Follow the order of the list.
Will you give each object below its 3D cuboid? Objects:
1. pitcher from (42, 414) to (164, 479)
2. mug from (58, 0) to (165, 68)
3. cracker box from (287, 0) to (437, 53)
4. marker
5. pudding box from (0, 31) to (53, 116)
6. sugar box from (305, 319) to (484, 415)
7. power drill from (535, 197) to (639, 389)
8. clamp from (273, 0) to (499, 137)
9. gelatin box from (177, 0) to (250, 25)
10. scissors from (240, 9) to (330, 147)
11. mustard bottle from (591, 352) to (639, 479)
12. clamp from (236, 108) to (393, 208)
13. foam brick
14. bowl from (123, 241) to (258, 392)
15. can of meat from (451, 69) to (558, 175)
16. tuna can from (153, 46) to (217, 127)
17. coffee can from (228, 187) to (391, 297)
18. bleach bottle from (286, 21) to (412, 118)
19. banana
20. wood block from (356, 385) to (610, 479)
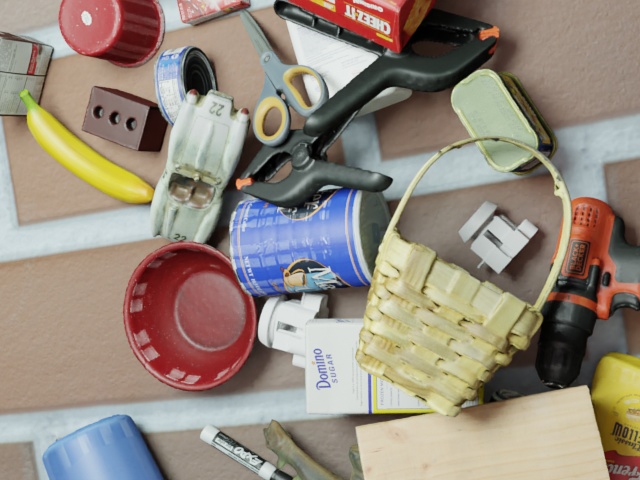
[{"bbox_3d":[-0.216,0.325,1.180,0.149,0.145,0.243,-28,79,9],"label":"pitcher"},{"bbox_3d":[-0.223,-0.247,1.158,0.093,0.081,0.117,35,105,16],"label":"mug"},{"bbox_3d":[0.058,-0.297,0.997,0.164,0.072,0.213,28,68,17],"label":"cracker box"},{"bbox_3d":[-0.077,0.240,1.167,0.121,0.020,0.020,29,103,18],"label":"marker"},{"bbox_3d":[-0.352,-0.185,1.197,0.039,0.113,0.090,21,101,15],"label":"pudding box"},{"bbox_3d":[0.074,0.124,1.059,0.176,0.048,0.093,0,93,5],"label":"sugar box"},{"bbox_3d":[0.295,0.058,0.958,0.188,0.057,0.184,10,74,17],"label":"power drill"},{"bbox_3d":[0.062,-0.183,1.001,0.209,0.036,0.164,-14,61,-12],"label":"clamp"},{"bbox_3d":[-0.121,-0.284,1.142,0.073,0.030,0.089,-13,89,22],"label":"gelatin box"},{"bbox_3d":[-0.058,-0.162,1.078,0.096,0.016,0.202,-53,44,6],"label":"scissors"},{"bbox_3d":[0.285,0.209,0.999,0.096,0.058,0.192,17,100,21],"label":"mustard bottle"},{"bbox_3d":[-0.003,-0.070,1.021,0.172,0.039,0.120,-32,52,27],"label":"clamp"},{"bbox_3d":[-0.214,-0.134,1.178,0.078,0.051,0.053,20,101,19],"label":"foam brick"},{"bbox_3d":[-0.131,0.080,1.158,0.162,0.055,0.162,2,94,22],"label":"bowl"},{"bbox_3d":[0.173,-0.111,1.008,0.057,0.083,0.102,-34,81,20],"label":"can of meat"},{"bbox_3d":[-0.141,-0.161,1.129,0.034,0.086,0.086,-6,91,20],"label":"tuna can"},{"bbox_3d":[-0.007,0.001,1.078,0.140,0.102,0.103,-7,91,22],"label":"coffee can"},{"bbox_3d":[0.010,-0.251,1.076,0.103,0.068,0.251,-17,85,21],"label":"bleach bottle"},{"bbox_3d":[-0.263,-0.090,1.196,0.198,0.069,0.037,36,75,10],"label":"banana"},{"bbox_3d":[0.145,0.198,0.957,0.206,0.090,0.090,-12,73,7],"label":"wood block"}]
